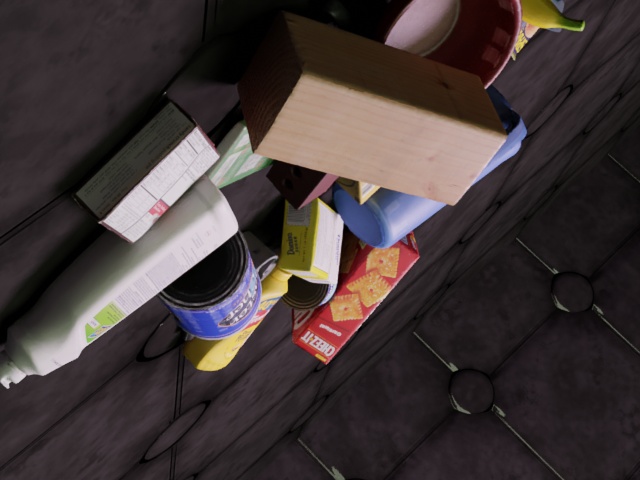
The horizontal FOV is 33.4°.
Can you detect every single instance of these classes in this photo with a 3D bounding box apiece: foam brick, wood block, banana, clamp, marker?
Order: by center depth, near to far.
[{"bbox_3d":[0.044,-0.110,0.917,0.205,0.091,0.090,13,131,-28],"label":"wood block"},{"bbox_3d":[0.174,-0.269,0.978,0.070,0.197,0.037,-19,-152,30],"label":"banana"},{"bbox_3d":[0.025,-0.167,1.023,0.209,0.036,0.165,-29,151,-55],"label":"clamp"},{"bbox_3d":[-0.009,-0.079,1.113,0.051,0.053,0.078,-34,169,-41],"label":"foam brick"},{"bbox_3d":[-0.156,0.091,1.306,0.020,0.020,0.121,-38,165,-30],"label":"marker"}]

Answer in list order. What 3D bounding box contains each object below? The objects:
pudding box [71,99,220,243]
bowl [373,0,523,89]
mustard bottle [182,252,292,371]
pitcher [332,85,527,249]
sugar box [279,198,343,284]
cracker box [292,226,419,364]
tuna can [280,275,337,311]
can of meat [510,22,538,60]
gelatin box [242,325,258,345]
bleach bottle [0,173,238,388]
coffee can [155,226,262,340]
[{"bbox_3d":[-0.140,-0.054,0.875,0.113,0.039,0.090,-46,167,-4],"label":"pudding box"},{"bbox_3d":[0.106,-0.191,0.990,0.162,0.055,0.162,-20,139,-18],"label":"bowl"},{"bbox_3d":[-0.095,0.084,1.384,0.192,0.058,0.096,-51,163,20],"label":"mustard bottle"},{"bbox_3d":[0.140,-0.098,1.366,0.242,0.145,0.149,-40,162,-21],"label":"pitcher"},{"bbox_3d":[-0.009,0.002,1.339,0.176,0.048,0.093,42,54,-78],"label":"sugar box"},{"bbox_3d":[0.044,0.049,1.540,0.214,0.072,0.164,-50,-163,19],"label":"cracker box"},{"bbox_3d":[-0.020,0.052,1.457,0.086,0.086,0.033,-51,167,21],"label":"tuna can"},{"bbox_3d":[0.243,-0.279,1.326,0.084,0.057,0.102,-50,166,10],"label":"can of meat"},{"bbox_3d":[-0.115,0.120,1.493,0.089,0.030,0.073,-51,167,23],"label":"gelatin box"},{"bbox_3d":[-0.190,0.037,0.950,0.250,0.068,0.102,-40,161,-9],"label":"bleach bottle"},{"bbox_3d":[-0.116,0.038,1.082,0.102,0.103,0.140,-43,166,-10],"label":"coffee can"}]
